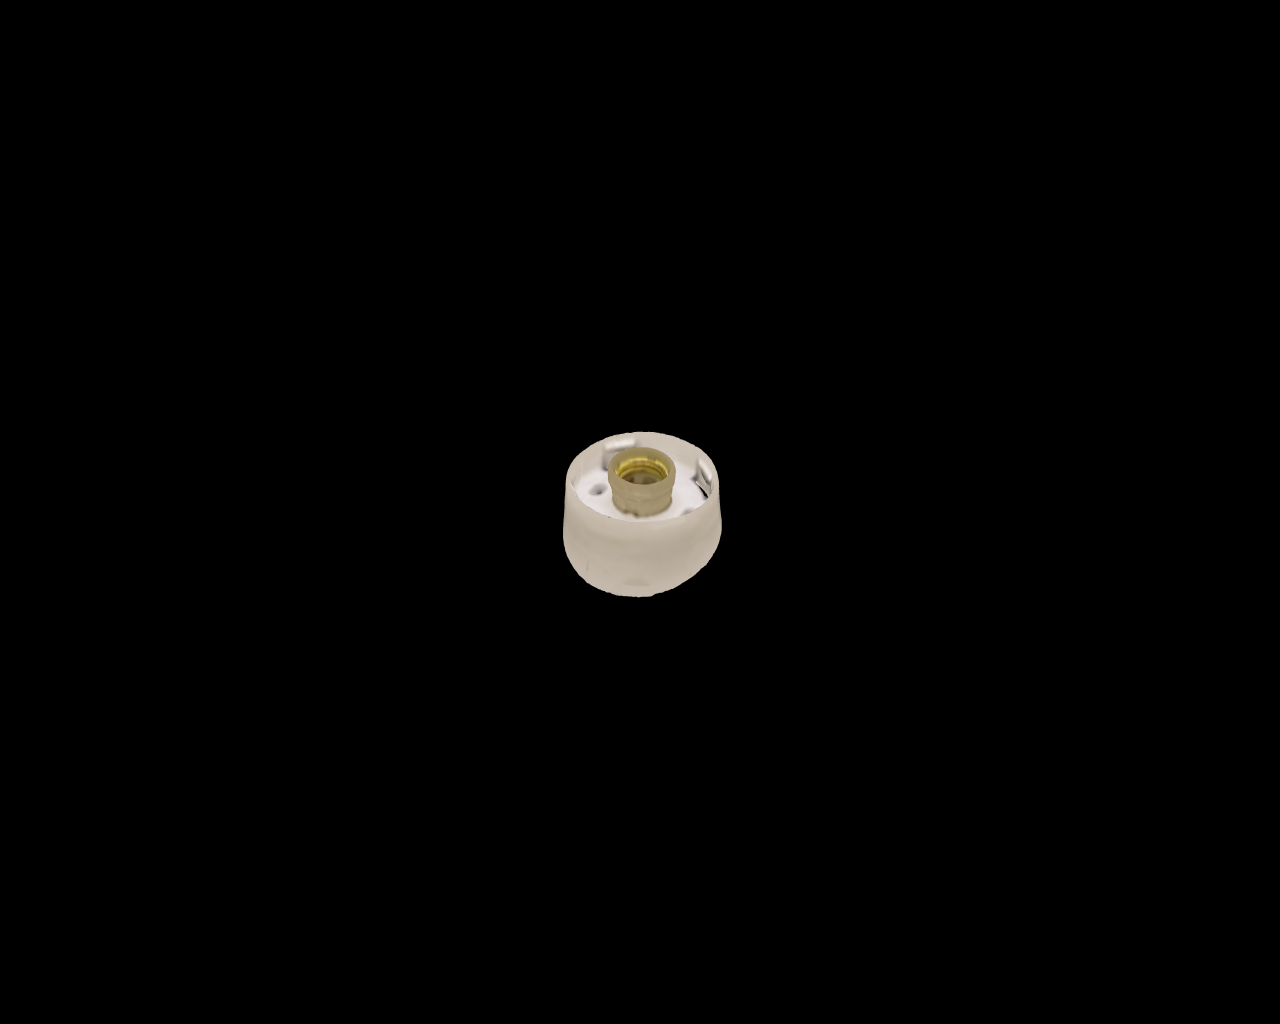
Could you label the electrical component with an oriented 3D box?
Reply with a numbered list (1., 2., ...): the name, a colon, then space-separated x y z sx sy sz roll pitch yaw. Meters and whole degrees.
1. electrical component: 0.001 -0.003 0.650 0.099 0.064 0.099 0 39 0
